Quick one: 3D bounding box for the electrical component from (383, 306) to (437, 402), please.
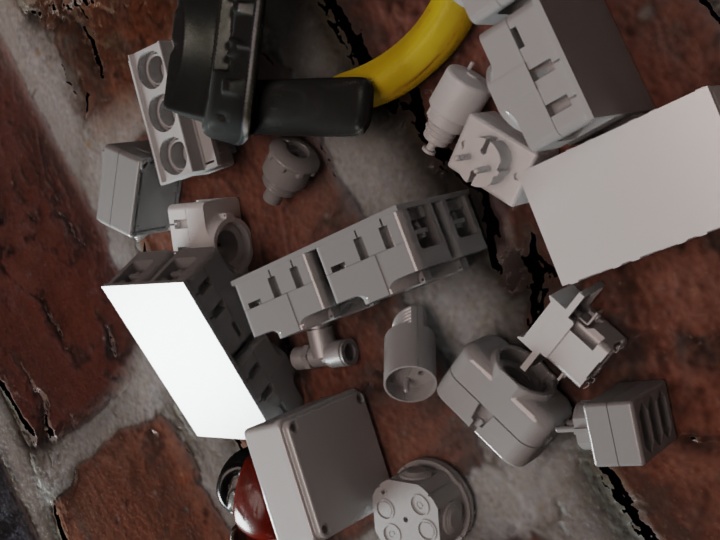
[{"bbox_3d":[0.042,0.066,0.896,0.043,0.081,0.043,1,131,1],"label":"electrical component"}]

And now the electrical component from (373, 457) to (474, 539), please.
[{"bbox_3d":[0.053,0.206,0.926,0.080,0.051,0.080,9,105,35],"label":"electrical component"}]

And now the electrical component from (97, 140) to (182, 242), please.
[{"bbox_3d":[-0.220,-0.076,1.063,0.061,0.062,0.096,24,113,31],"label":"electrical component"}]

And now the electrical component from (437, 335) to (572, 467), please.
[{"bbox_3d":[0.117,0.099,0.854,0.095,0.054,0.059,44,122,21],"label":"electrical component"}]

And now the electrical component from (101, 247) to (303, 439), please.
[{"bbox_3d":[-0.140,0.068,0.994,0.105,0.060,0.186,-3,126,37],"label":"electrical component"}]

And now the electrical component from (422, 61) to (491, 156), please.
[{"bbox_3d":[0.072,-0.125,0.848,0.040,0.040,0.078,43,122,22],"label":"electrical component"}]

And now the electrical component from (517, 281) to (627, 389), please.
[{"bbox_3d":[0.164,0.051,0.817,0.064,0.042,0.081,43,122,18],"label":"electrical component"}]

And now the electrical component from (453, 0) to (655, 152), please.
[{"bbox_3d":[0.123,-0.180,0.757,0.060,0.105,0.186,-28,83,37],"label":"electrical component"}]

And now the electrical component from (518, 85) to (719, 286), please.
[{"bbox_3d":[0.201,-0.058,0.752,0.150,0.062,0.089,-24,85,38],"label":"electrical component"}]

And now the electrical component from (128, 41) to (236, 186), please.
[{"bbox_3d":[-0.164,-0.148,1.005,0.079,0.063,0.121,-13,92,38],"label":"electrical component"}]

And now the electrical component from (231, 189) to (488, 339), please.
[{"bbox_3d":[0.000,0.000,0.887,0.186,0.105,0.060,-23,86,38],"label":"electrical component"}]

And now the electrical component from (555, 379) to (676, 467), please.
[{"bbox_3d":[0.184,0.114,0.800,0.077,0.066,0.047,-10,94,38],"label":"electrical component"}]

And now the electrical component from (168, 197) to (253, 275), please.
[{"bbox_3d":[-0.140,-0.022,1.022,0.056,0.050,0.089,-2,99,37],"label":"electrical component"}]

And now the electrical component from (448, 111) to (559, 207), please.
[{"bbox_3d":[0.099,-0.083,0.814,0.066,0.077,0.047,36,119,25],"label":"electrical component"}]

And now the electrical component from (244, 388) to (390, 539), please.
[{"bbox_3d":[-0.034,0.172,0.949,0.056,0.109,0.108,-19,88,40],"label":"electrical component"}]

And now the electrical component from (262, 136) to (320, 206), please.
[{"bbox_3d":[-0.067,-0.085,0.959,0.048,0.048,0.062,47,130,19],"label":"electrical component"}]
